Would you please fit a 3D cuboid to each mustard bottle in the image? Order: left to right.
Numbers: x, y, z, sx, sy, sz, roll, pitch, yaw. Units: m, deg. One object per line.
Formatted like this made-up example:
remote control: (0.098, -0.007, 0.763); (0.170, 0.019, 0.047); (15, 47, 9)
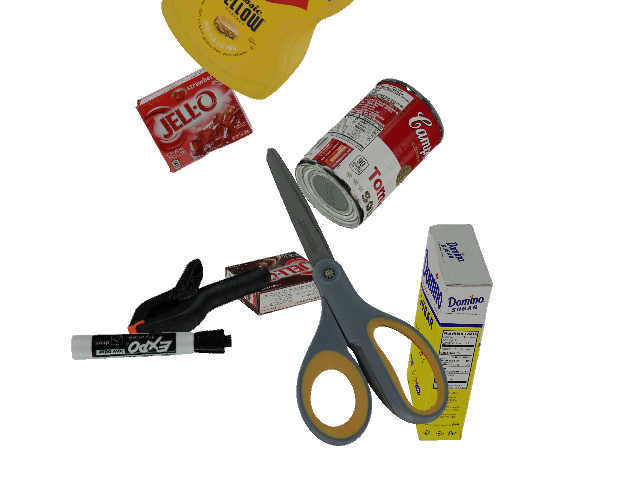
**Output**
mustard bottle: (-0.020, -0.172, 0.645); (0.192, 0.096, 0.058); (-42, 5, 48)

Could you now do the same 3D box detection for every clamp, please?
clamp: (-0.135, 0.066, 1.159); (0.120, 0.039, 0.171); (-5, 25, 33)

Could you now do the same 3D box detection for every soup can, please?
soup can: (0.037, -0.067, 0.820); (0.102, 0.068, 0.069); (-46, 21, -22)

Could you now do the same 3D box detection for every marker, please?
marker: (-0.129, 0.080, 0.818); (0.121, 0.020, 0.020); (-2, 0, -2)

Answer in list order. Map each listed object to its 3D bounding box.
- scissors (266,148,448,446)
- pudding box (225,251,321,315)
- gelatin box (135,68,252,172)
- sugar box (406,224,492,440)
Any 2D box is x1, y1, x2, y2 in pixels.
scissors: (-0.006, 0.039, 0.645); (0.096, 0.202, 0.016); (-36, -20, -14)
pudding box: (-0.057, 0.055, 1.411); (0.113, 0.039, 0.090); (-15, 27, -30)
gelatin box: (-0.119, -0.117, 1.012); (0.089, 0.073, 0.030); (-26, 21, 4)
sugar box: (0.110, 0.082, 0.941); (0.048, 0.176, 0.093); (-1, 34, -4)
